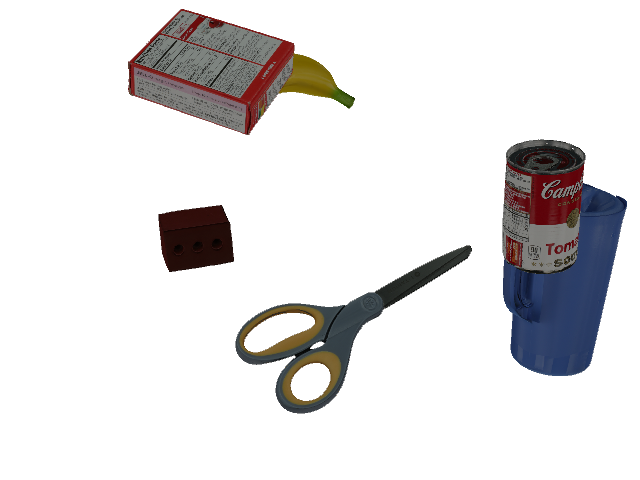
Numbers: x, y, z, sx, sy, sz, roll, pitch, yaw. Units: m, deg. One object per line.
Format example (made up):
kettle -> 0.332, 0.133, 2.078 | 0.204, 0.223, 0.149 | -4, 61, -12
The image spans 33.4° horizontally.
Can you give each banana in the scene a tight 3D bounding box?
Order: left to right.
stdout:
banana -> -0.037, -0.144, 0.981 | 0.070, 0.037, 0.197 | 37, 29, 20

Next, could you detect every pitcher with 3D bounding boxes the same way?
pitcher -> 0.306, 0.052, 1.390 | 0.149, 0.243, 0.145 | 5, 22, 5

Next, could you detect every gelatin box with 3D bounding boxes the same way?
gelatin box -> -0.071, -0.113, 0.705 | 0.089, 0.030, 0.073 | 19, 47, 12

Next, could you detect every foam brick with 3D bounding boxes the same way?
foam brick -> -0.143, -0.003, 1.223 | 0.078, 0.053, 0.051 | -10, 28, -10

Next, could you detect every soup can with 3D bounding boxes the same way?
soup can -> 0.197, -0.030, 0.948 | 0.068, 0.102, 0.068 | -2, 28, 1

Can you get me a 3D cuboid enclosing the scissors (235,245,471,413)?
scissors -> 0.037, 0.069, 0.814 | 0.201, 0.096, 0.016 | -14, -26, -8
